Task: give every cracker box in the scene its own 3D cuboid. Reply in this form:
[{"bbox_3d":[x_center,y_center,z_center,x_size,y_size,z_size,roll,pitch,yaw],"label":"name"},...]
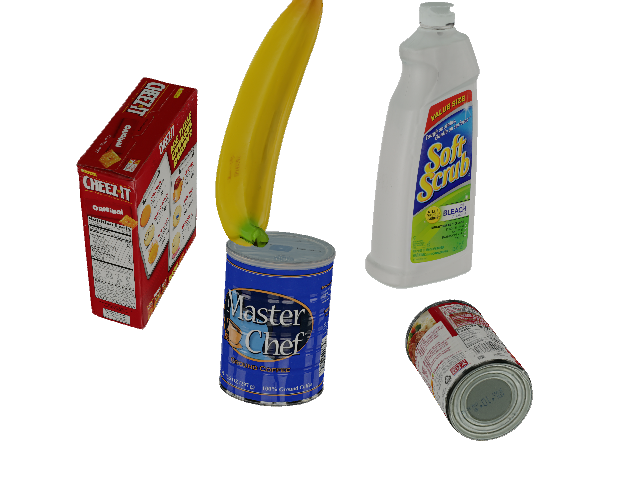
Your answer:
[{"bbox_3d":[-0.191,-0.039,1.137,0.072,0.214,0.164,14,43,9],"label":"cracker box"}]

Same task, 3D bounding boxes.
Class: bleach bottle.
[{"bbox_3d":[0.094,-0.087,0.970,0.102,0.251,0.068,-11,23,-28],"label":"bleach bottle"}]

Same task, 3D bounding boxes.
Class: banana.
[{"bbox_3d":[-0.034,-0.072,0.696,0.037,0.197,0.070,29,-33,-34],"label":"banana"}]

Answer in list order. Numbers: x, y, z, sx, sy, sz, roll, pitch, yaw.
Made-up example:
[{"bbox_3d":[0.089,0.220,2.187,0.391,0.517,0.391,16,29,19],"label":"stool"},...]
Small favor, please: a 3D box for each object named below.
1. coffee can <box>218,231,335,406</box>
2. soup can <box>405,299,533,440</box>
[{"bbox_3d":[-0.042,0.072,1.013,0.103,0.140,0.103,4,16,-1],"label":"coffee can"},{"bbox_3d":[0.111,0.096,0.810,0.068,0.068,0.102,0,22,-13],"label":"soup can"}]
